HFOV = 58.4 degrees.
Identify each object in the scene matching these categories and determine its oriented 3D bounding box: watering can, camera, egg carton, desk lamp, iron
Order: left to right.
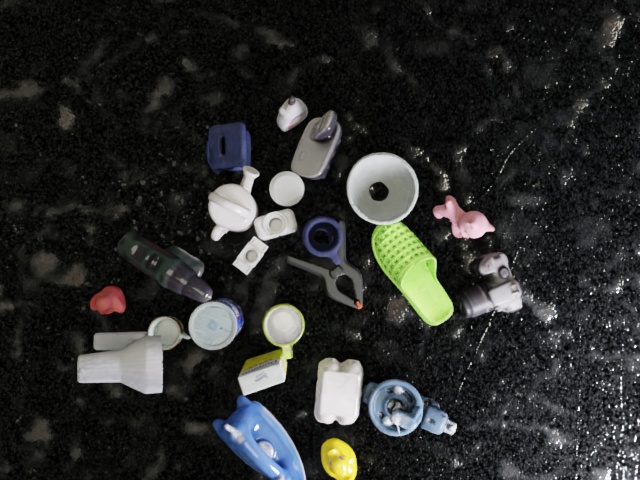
[{"bbox_3d":[-0.416,0.262,1.229,0.203,0.213,0.118,-1,87,-2],"label":"desk lamp"},{"bbox_3d":[-0.193,-0.081,1.263,0.101,0.194,0.173,8,87,-1],"label":"watering can"},{"bbox_3d":[-0.122,0.474,1.266,0.258,0.141,0.119,45,87,0],"label":"iron"},{"bbox_3d":[0.043,0.347,1.314,0.107,0.069,0.150,4,87,-2],"label":"egg carton"},{"bbox_3d":[0.383,0.114,1.322,0.137,0.100,0.143,-22,88,-3],"label":"camera"}]

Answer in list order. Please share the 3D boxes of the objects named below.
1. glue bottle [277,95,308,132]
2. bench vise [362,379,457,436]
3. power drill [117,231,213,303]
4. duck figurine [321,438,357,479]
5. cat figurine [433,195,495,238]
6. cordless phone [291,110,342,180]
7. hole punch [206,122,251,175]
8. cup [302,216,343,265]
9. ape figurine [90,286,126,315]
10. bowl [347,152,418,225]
[{"bbox_3d":[-0.063,-0.293,1.288,0.078,0.173,0.037,-40,89,-3],"label":"glue bottle"},{"bbox_3d":[0.203,0.370,1.244,0.207,0.219,0.121,3,87,-2],"label":"bench vise"},{"bbox_3d":[-0.318,0.061,1.244,0.229,0.208,0.076,30,87,0],"label":"power drill"},{"bbox_3d":[0.045,0.510,1.299,0.077,0.086,0.104,-31,89,-3],"label":"duck figurine"},{"bbox_3d":[0.333,-0.050,1.319,0.128,0.117,0.067,43,87,0],"label":"cat figurine"},{"bbox_3d":[-0.005,-0.215,1.280,0.094,0.185,0.148,20,87,-1],"label":"cordless phone"},{"bbox_3d":[-0.212,-0.211,1.319,0.101,0.091,0.109,-3,87,-2],"label":"hole punch"},{"bbox_3d":[0.012,0.005,1.316,0.091,0.095,0.118,-31,89,-3],"label":"cup"},{"bbox_3d":[-0.481,0.142,1.293,0.078,0.092,0.076,26,87,0],"label":"ape figurine"},{"bbox_3d":[0.142,-0.116,1.337,0.167,0.074,0.167,0,87,-2],"label":"bowl"}]
